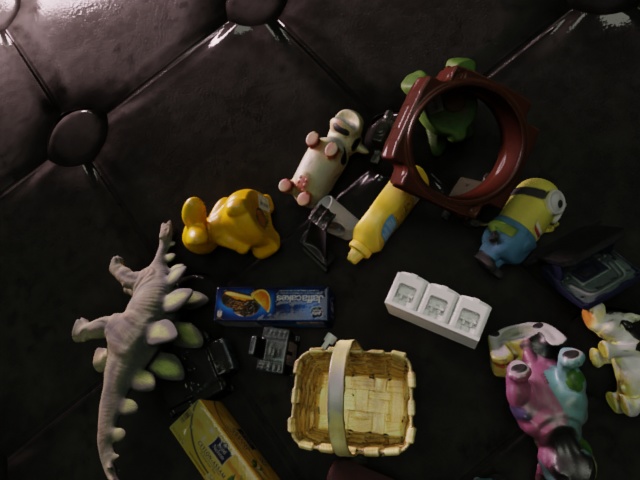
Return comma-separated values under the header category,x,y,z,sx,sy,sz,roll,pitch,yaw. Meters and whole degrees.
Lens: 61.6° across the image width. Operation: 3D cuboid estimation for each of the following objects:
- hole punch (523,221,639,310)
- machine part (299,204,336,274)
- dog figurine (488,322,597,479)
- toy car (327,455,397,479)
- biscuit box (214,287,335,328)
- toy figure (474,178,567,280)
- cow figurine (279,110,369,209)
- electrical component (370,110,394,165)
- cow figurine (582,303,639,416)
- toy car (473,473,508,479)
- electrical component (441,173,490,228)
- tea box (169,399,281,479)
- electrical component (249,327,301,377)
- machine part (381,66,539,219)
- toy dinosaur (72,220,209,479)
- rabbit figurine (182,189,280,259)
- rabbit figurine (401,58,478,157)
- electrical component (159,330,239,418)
category,x,y,z,sx,sy,sz,roll,pitch,yaw
hole punch,0.409,0.037,0.826,0.142,0.116,0.092,-32,99,0
machine part,-0.002,-0.003,0.910,0.039,0.138,0.084,-27,64,-23
dog figurine,0.325,0.248,0.772,0.108,0.191,0.219,-16,103,4
toy car,0.107,0.383,0.793,0.202,0.053,0.089,17,56,16
biscuit box,-0.077,0.116,0.923,0.203,0.059,0.063,-2,71,12
toy figure,0.322,-0.024,0.875,0.180,0.082,0.089,-46,68,-3
cow figurine,0.019,-0.146,0.974,0.086,0.127,0.195,31,94,21
electrical component,0.114,-0.186,0.986,0.021,0.063,0.094,21,78,19
cow figurine,0.453,0.164,0.786,0.098,0.068,0.167,-13,72,2
toy car,0.275,0.401,0.732,0.162,0.109,0.102,20,98,6
electrical component,0.265,-0.067,0.924,0.078,0.045,0.102,15,70,46
tea box,-0.147,0.336,0.841,0.068,0.098,0.170,-44,70,-4
electrical component,-0.072,0.178,0.869,0.048,0.119,0.075,4,69,14
machine part,0.214,-0.148,0.828,0.201,0.087,0.201,23,97,-10
toy dinosaur,-0.298,0.157,0.886,0.199,0.104,0.471,-6,54,19
rabbit figurine,-0.178,-0.016,0.959,0.173,0.162,0.122,-17,80,25
rabbit figurine,0.214,-0.238,0.948,0.121,0.170,0.159,-29,109,3
electrical component,-0.208,0.223,0.916,0.134,0.058,0.115,-29,69,2
